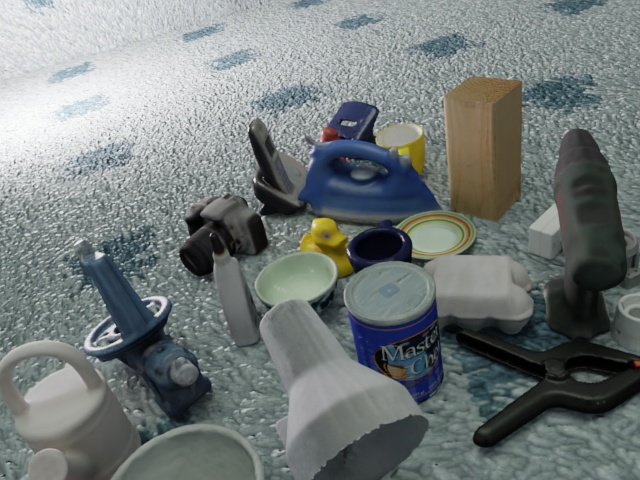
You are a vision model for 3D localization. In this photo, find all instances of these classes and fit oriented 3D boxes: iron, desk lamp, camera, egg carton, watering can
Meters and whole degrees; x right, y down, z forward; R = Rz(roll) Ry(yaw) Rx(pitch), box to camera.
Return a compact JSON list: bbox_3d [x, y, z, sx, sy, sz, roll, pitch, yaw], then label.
[{"bbox_3d":[0.084,-0.114,0.993,0.257,0.142,0.119,8,39,27],"label":"iron"},{"bbox_3d":[0.010,0.171,0.548,0.118,0.214,0.202,-24,36,-16],"label":"desk lamp"},{"bbox_3d":[-0.184,-0.012,0.971,0.142,0.101,0.137,15,43,34],"label":"camera"},{"bbox_3d":[0.202,0.071,0.756,0.150,0.069,0.107,-1,36,17],"label":"egg carton"},{"bbox_3d":[-0.276,0.191,0.628,0.101,0.194,0.172,-30,38,-23],"label":"watering can"}]

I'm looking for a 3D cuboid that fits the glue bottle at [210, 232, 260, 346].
[{"bbox_3d":[-0.121,0.061,0.783,0.037,0.173,0.078,-13,34,0],"label":"glue bottle"}]

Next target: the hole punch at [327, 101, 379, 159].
[{"bbox_3d":[0.069,-0.235,1.215,0.108,0.091,0.101,20,46,38],"label":"hole punch"}]

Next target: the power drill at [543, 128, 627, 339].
[{"bbox_3d":[0.315,0.004,0.693,0.075,0.209,0.229,-2,36,16],"label":"power drill"}]

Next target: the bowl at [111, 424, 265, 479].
[{"bbox_3d":[-0.129,0.273,0.570,0.167,0.075,0.167,-8,35,6],"label":"bowl"}]

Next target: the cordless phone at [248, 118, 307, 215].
[{"bbox_3d":[-0.082,-0.152,1.063,0.094,0.185,0.147,-6,35,10],"label":"cordless phone"}]

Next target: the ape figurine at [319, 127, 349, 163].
[{"bbox_3d":[0.024,-0.183,1.156,0.076,0.092,0.078,0,36,17],"label":"ape figurine"}]

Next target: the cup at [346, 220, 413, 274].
[{"bbox_3d":[0.092,0.035,0.821,0.091,0.095,0.118,-1,36,17],"label":"cup"}]

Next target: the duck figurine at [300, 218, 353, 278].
[{"bbox_3d":[0.008,0.003,0.901,0.104,0.086,0.078,22,47,40],"label":"duck figurine"}]

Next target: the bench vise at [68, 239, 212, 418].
[{"bbox_3d":[-0.220,0.101,0.716,0.206,0.220,0.122,8,40,27],"label":"bench vise"}]
